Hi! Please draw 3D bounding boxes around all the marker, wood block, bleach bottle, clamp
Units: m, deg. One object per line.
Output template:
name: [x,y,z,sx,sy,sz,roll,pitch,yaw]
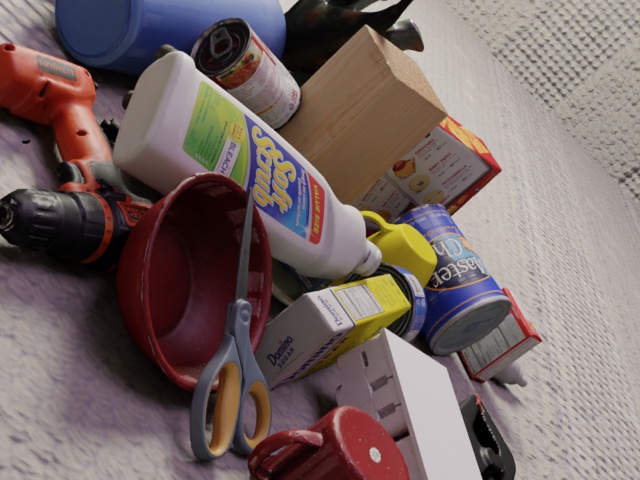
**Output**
marker: [-0.149,-0.069,0.969,0.121,0.020,0.020,39,23,-21]
wood block: [0.014,-0.103,1.080,0.090,0.206,0.090,26,31,-44]
bleach bottle: [-0.044,-0.044,0.874,0.250,0.068,0.102,32,59,-32]
clamp: [0.164,0.230,1.026,0.164,0.036,0.210,42,22,-15]

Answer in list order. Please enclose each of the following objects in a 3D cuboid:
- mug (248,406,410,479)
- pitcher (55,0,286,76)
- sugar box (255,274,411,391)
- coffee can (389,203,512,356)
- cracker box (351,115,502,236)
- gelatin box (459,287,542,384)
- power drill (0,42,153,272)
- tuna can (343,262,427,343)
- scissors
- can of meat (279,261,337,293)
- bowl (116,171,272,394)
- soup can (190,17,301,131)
mug: [0.002,0.168,0.764,0.117,0.082,0.093,35,25,-30]
pitcher: [-0.144,-0.211,1.085,0.149,0.145,0.242,18,12,28]
sugar box: [0.005,0.078,0.910,0.048,0.093,0.176,53,23,10]
coffee can: [0.134,0.044,1.198,0.102,0.103,0.140,13,40,-55]
cracker box: [0.085,-0.088,1.247,0.213,0.164,0.072,28,27,-42]
gelatin box: [0.200,0.110,1.228,0.030,0.089,0.073,29,28,-44]
power drill: [-0.199,-0.060,0.813,0.184,0.057,0.188,15,41,-60]
tuna can: [0.061,0.066,1.046,0.033,0.086,0.086,12,41,-58]
scissors: [-0.052,0.070,0.790,0.096,0.016,0.201,47,48,-48]
can of meat: [-0.007,0.001,1.010,0.084,0.057,0.102,51,21,1]
bowl: [-0.099,0.031,0.783,0.161,0.055,0.162,-1,91,-60]
soup can: [-0.070,-0.158,1.035,0.102,0.068,0.068,45,17,-48]
